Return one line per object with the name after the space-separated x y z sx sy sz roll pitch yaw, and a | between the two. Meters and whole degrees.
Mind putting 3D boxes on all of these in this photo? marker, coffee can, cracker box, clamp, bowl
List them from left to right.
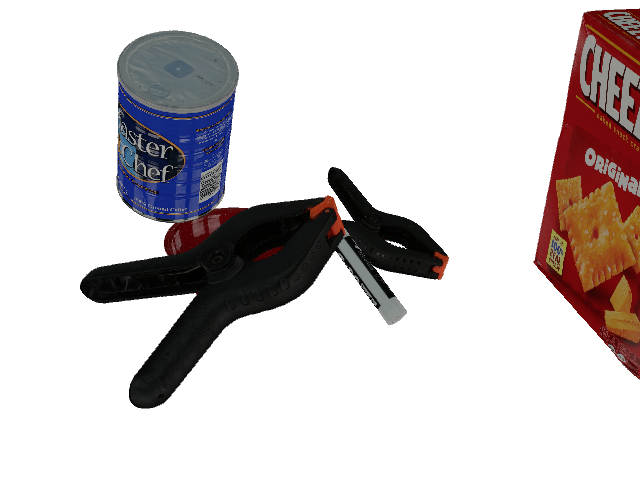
-0.130 -0.100 0.952 0.102 0.103 0.140 0 -42 -11 | coffee can
-0.060 0.031 0.650 0.171 0.120 0.039 -25 -41 0 | clamp
-0.081 0.026 1.100 0.162 0.055 0.162 5 29 -3 | bowl
0.028 0.016 0.871 0.020 0.121 0.020 -32 -18 -12 | marker
0.049 -0.009 1.258 0.210 0.036 0.164 32 39 23 | clamp
0.228 -0.034 0.749 0.072 0.214 0.164 -7 33 -16 | cracker box
